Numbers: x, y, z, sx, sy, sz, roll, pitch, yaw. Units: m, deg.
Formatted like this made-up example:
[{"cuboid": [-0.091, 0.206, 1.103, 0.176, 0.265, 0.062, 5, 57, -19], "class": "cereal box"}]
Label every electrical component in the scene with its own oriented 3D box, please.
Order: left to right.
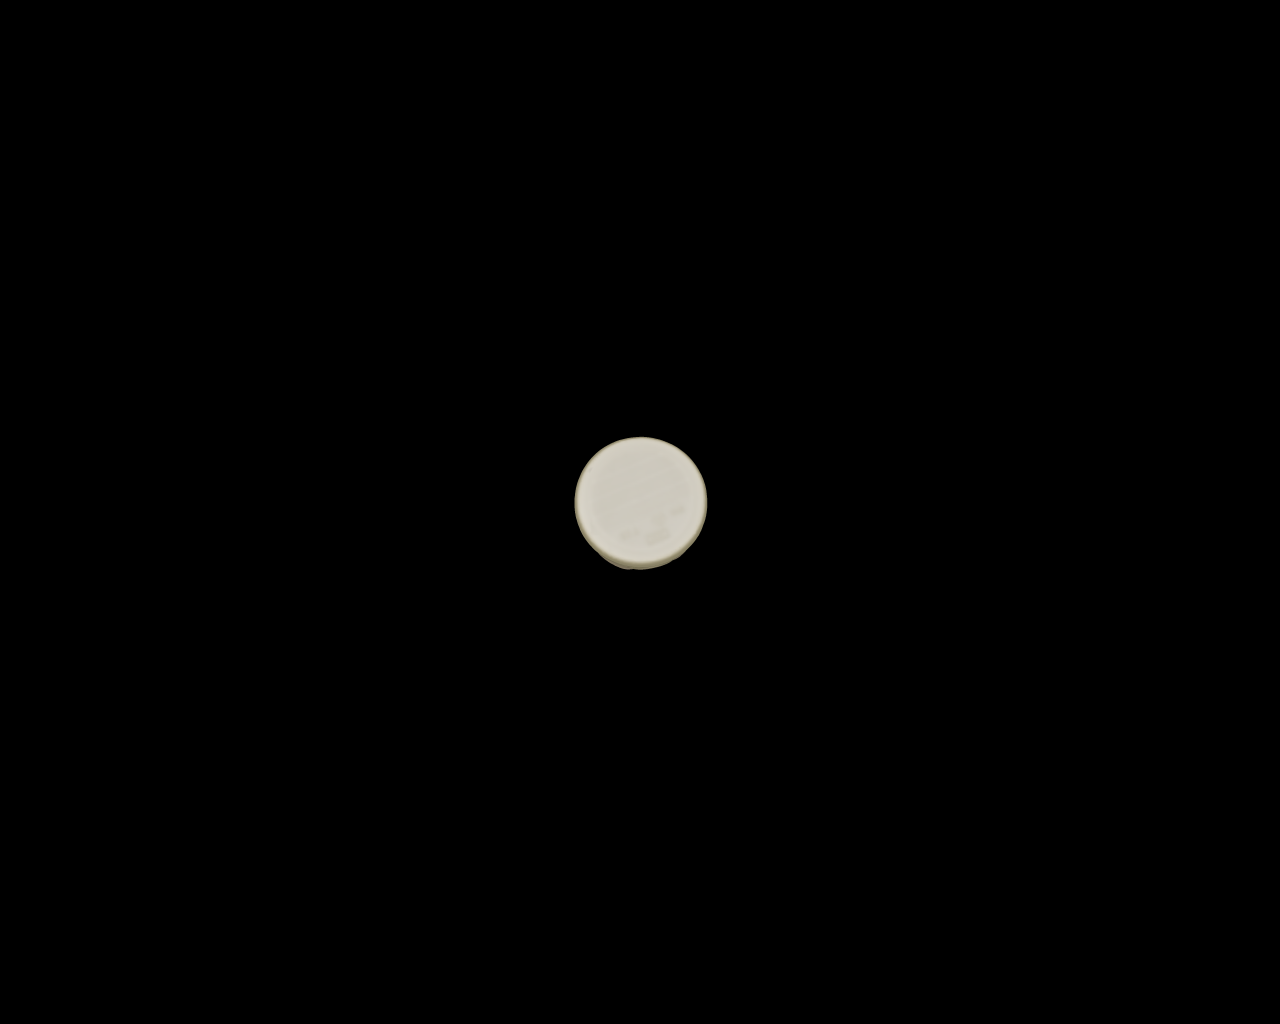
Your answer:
[{"cuboid": [0.001, -0.003, 0.650, 0.080, 0.080, 0.051, 0, -12, 0], "class": "electrical component"}]
